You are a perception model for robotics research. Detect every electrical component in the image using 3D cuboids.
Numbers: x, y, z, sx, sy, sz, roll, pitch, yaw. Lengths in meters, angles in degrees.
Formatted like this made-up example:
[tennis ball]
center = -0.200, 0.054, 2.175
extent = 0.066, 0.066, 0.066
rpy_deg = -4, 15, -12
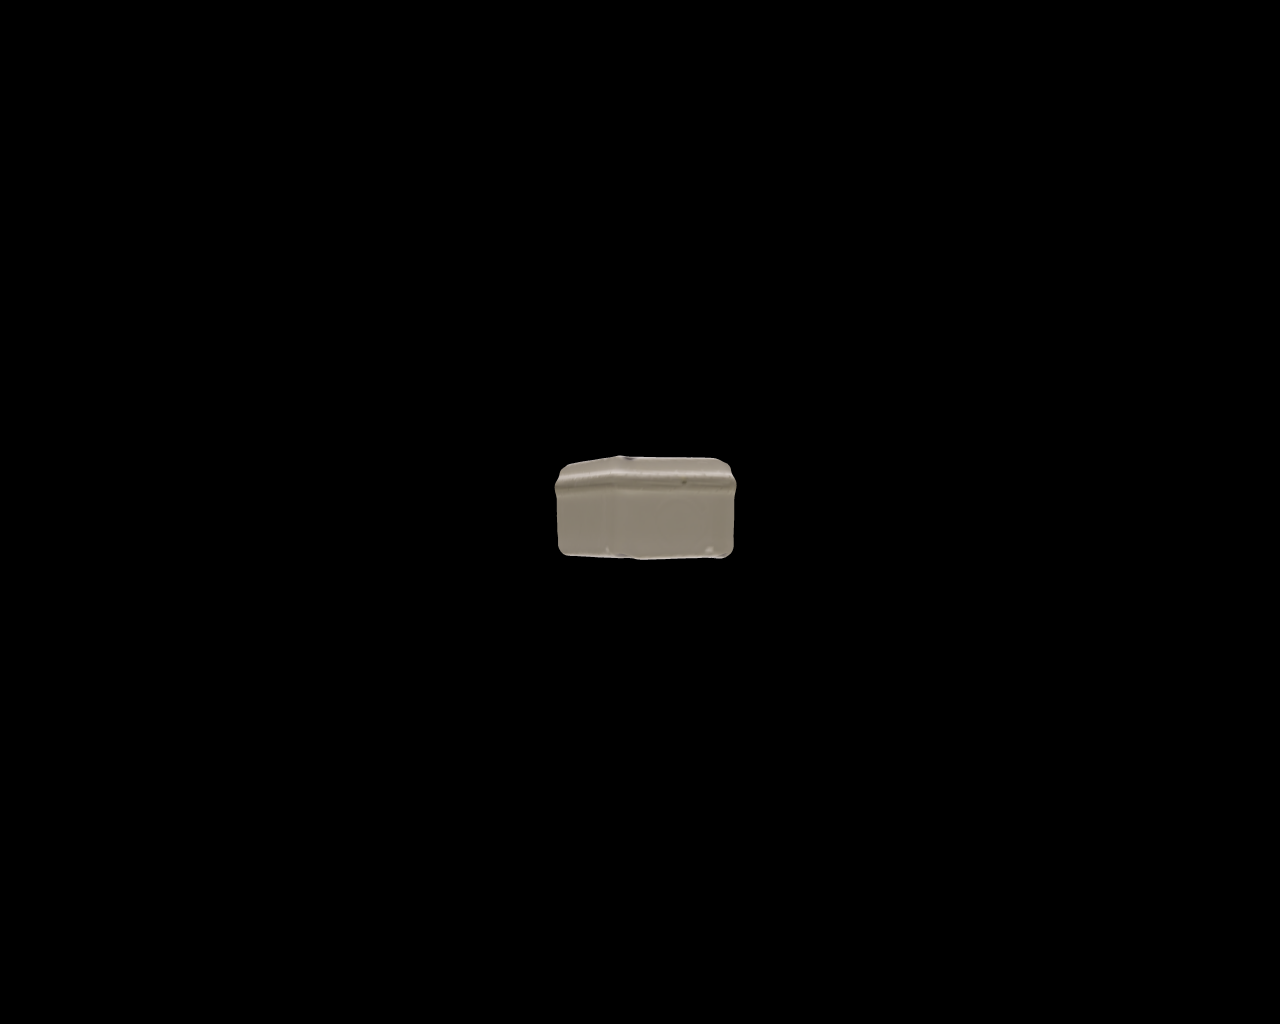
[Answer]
[electrical component]
center = 0.001, -0.003, 0.650
extent = 0.078, 0.057, 0.113
rpy_deg = 0, 0, -24
